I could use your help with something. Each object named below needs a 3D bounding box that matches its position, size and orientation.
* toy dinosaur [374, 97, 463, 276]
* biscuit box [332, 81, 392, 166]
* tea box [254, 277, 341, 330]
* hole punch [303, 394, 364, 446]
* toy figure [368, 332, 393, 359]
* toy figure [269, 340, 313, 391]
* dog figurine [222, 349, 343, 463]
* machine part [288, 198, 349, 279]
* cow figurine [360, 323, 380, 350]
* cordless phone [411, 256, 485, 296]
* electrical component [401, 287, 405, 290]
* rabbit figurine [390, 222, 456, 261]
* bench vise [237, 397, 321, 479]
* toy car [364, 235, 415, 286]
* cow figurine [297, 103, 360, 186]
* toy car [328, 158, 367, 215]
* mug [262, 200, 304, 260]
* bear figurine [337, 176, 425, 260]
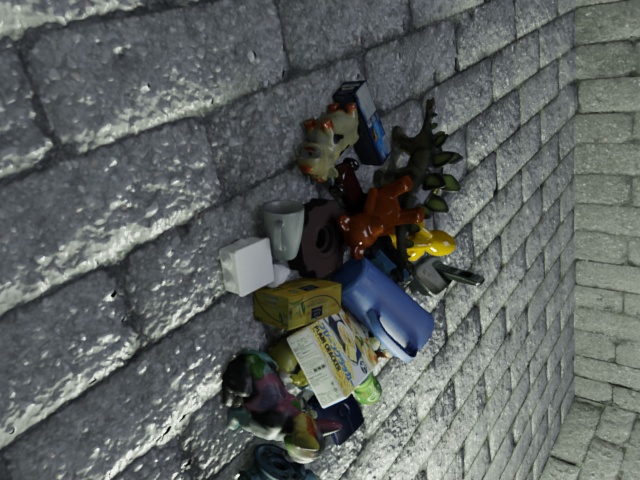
[{"bbox_3d":[0.237,-0.141,1.319,0.105,0.199,0.471,29,73,-47],"label":"toy dinosaur"},{"bbox_3d":[0.101,-0.263,1.232,0.059,0.063,0.202,-55,135,-30],"label":"biscuit box"},{"bbox_3d":[-0.043,0.125,1.100,0.169,0.098,0.068,-8,103,-52],"label":"tea box"},{"bbox_3d":[0.036,0.405,1.262,0.142,0.092,0.115,-27,114,-42],"label":"hole punch"},{"bbox_3d":[0.162,0.276,1.420,0.064,0.058,0.154,-33,134,4],"label":"toy figure"},{"bbox_3d":[-0.040,0.271,1.146,0.180,0.082,0.089,28,55,-42],"label":"toy figure"},{"bbox_3d":[-0.070,0.314,1.007,0.108,0.219,0.191,-22,115,-51],"label":"dog figurine"},{"bbox_3d":[-0.002,-0.004,1.159,0.179,0.056,0.179,-11,104,-49],"label":"machine part"},{"bbox_3d":[0.084,0.212,1.303,0.098,0.068,0.167,-31,119,-37],"label":"cow figurine"},{"bbox_3d":[0.363,0.117,1.535,0.146,0.184,0.088,-26,121,-46],"label":"cordless phone"},{"bbox_3d":[0.168,0.150,1.400,0.134,0.058,0.114,-53,132,-31],"label":"electrical component"},{"bbox_3d":[0.264,-0.007,1.398,0.162,0.173,0.122,22,84,-55],"label":"rabbit figurine"},{"bbox_3d":[-0.051,0.462,1.119,0.223,0.129,0.240,24,97,-32],"label":"bench vise"},{"bbox_3d":[0.147,0.060,1.314,0.103,0.162,0.109,-49,167,33],"label":"toy car"},{"bbox_3d":[0.017,-0.197,1.127,0.195,0.086,0.127,-47,128,-41],"label":"cow figurine"},{"bbox_3d":[0.071,-0.102,1.226,0.089,0.053,0.202,-66,151,-22],"label":"toy car"},{"bbox_3d":[-0.070,-0.011,1.041,0.110,0.081,0.107,-88,176,-65],"label":"mug"},{"bbox_3d":[0.131,-0.048,1.181,0.196,0.132,0.120,-41,111,-53],"label":"bear figurine"}]
